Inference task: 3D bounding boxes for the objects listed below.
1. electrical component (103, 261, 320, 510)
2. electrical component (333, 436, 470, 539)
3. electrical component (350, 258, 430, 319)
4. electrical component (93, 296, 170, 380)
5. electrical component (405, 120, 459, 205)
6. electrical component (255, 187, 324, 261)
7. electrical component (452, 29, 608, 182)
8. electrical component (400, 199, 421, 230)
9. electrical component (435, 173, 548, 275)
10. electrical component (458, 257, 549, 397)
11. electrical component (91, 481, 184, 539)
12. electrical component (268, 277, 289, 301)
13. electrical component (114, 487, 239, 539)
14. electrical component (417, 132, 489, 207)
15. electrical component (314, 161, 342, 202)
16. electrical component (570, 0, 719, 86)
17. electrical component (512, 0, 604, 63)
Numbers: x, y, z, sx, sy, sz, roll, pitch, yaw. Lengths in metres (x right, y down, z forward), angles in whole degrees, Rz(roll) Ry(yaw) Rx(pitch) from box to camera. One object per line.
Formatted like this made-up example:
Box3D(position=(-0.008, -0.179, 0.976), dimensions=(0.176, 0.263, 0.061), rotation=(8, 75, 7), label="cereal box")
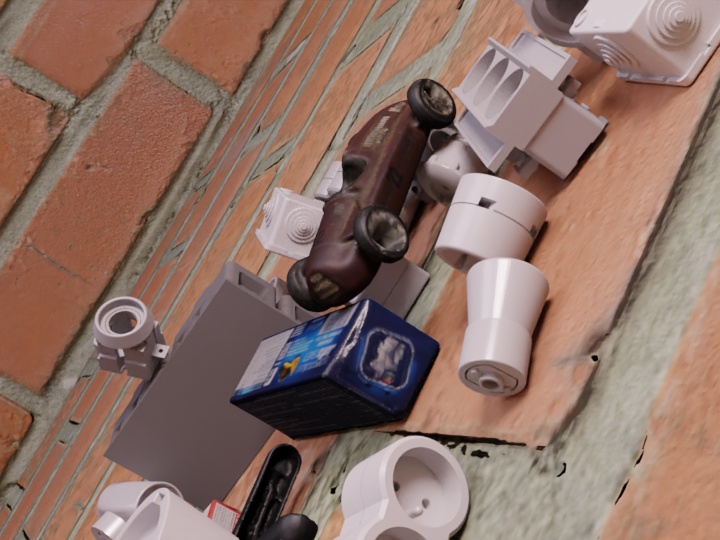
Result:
Box3D(position=(-0.118, 0.097, 0.904), dimensions=(0.186, 0.105, 0.060), rotation=(-54, 15, 14), label="electrical component")
Box3D(position=(0.002, 0.151, 0.514), dimensions=(0.074, 0.052, 0.138), rotation=(-41, 23, 49), label="electrical component")
Box3D(position=(0.000, 0.000, 0.779), dimensions=(0.047, 0.077, 0.066), rotation=(-58, 15, -1), label="electrical component")
Box3D(position=(-0.189, 0.055, 0.873), dimensions=(0.055, 0.066, 0.048), rotation=(88, -162, -49), label="electrical component")
Box3D(position=(0.057, -0.089, 0.841), dimensions=(0.055, 0.048, 0.066), rotation=(-49, 15, 58), label="electrical component")
Box3D(position=(-0.038, -0.033, 0.931), dimensions=(0.100, 0.100, 0.048), rotation=(-135, 65, -75), label="electrical component")
Box3D(position=(0.105, -0.102, 0.677), dimensions=(0.078, 0.063, 0.121), rotation=(-54, 15, 14), label="electrical component")
Box3D(position=(0.020, -0.042, 0.867), dimensions=(0.043, 0.043, 0.081), rotation=(-33, 29, 58), label="electrical component")
Box3D(position=(0.075, -0.023, 0.630), dimensions=(0.047, 0.055, 0.055), rotation=(-65, 16, -12), label="electrical component")
Box3D(position=(0.072, 0.032, 0.556), dimensions=(0.044, 0.044, 0.065), rotation=(-40, 28, 49), label="electrical component")
Box3D(position=(-0.191, 0.207, 0.874), dimensions=(0.077, 0.044, 0.079), rotation=(-15, 27, 52), label="electrical component")
Box3D(position=(-0.069, 0.034, 0.990), dimensions=(0.040, 0.046, 0.040), rotation=(-52, 16, 21), label="electrical component")
Box3D(position=(-0.102, 0.175, 0.555), dimensions=(0.108, 0.060, 0.108), rotation=(-52, 16, 21), label="electrical component")
Box3D(position=(0.073, -0.078, 0.769), dimensions=(0.062, 0.048, 0.048), rotation=(-56, 13, -23), label="electrical component")
Box3D(position=(0.009, -0.090, 0.981), dimensions=(0.073, 0.052, 0.138), rotation=(-61, 15, -12), label="electrical component")
Box3D(position=(0.171, -0.154, 0.598), dimensions=(0.099, 0.048, 0.099), rotation=(-56, 15, 4), label="electrical component")
Box3D(position=(0.137, -0.179, 0.678), dimensions=(0.050, 0.089, 0.055), rotation=(-36, 26, 55), label="electrical component")
